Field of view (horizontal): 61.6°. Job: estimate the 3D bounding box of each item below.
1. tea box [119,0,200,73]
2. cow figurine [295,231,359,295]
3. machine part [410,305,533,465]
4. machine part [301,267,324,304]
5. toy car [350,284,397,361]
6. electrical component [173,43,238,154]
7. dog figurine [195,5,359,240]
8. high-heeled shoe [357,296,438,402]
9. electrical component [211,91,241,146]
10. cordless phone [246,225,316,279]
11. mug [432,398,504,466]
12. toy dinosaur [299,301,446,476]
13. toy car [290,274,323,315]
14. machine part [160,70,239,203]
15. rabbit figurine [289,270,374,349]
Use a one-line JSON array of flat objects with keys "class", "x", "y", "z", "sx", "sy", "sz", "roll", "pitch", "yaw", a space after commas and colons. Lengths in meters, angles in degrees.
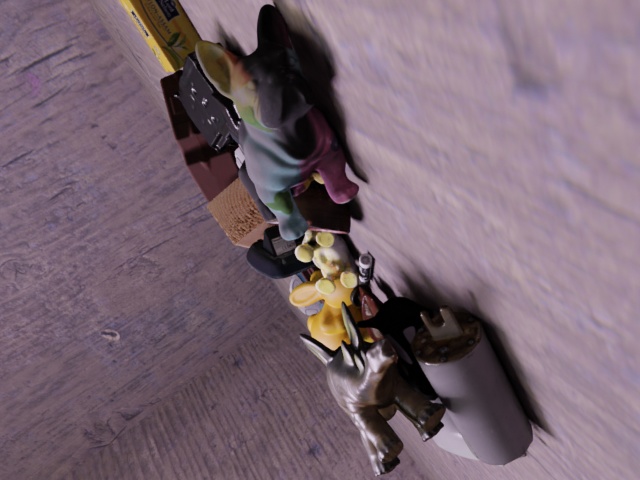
[{"class": "tea box", "x": -0.260, "y": -0.357, "z": 0.854, "sx": 0.169, "sy": 0.068, "sz": 0.098, "roll": 59, "pitch": 169, "yaw": -24}, {"class": "cow figurine", "x": -0.001, "y": -0.004, "z": 0.836, "sx": 0.167, "sy": 0.068, "sz": 0.098, "roll": 59, "pitch": -162, "yaw": -20}, {"class": "machine part", "x": 0.168, "y": 0.163, "z": 0.585, "sx": 0.243, "sy": 0.079, "sz": 0.079, "roll": 58, "pitch": 169, "yaw": -26}, {"class": "machine part", "x": 0.000, "y": 0.062, "z": 1.105, "sx": 0.179, "sy": 0.056, "sz": 0.179, "roll": 52, "pitch": 169, "yaw": 14}, {"class": "toy car", "x": 0.108, "y": 0.148, "z": 0.865, "sx": 0.202, "sy": 0.053, "sz": 0.089, "roll": 54, "pitch": 176, "yaw": -39}, {"class": "electrical component", "x": -0.139, "y": -0.199, "z": 0.745, "sx": 0.115, "sy": 0.058, "sz": 0.134, "roll": 52, "pitch": 148, "yaw": -1}, {"class": "dog figurine", "x": -0.050, "y": -0.125, "z": 0.565, "sx": 0.192, "sy": 0.108, "sz": 0.219, "roll": 45, "pitch": 163, "yaw": 54}, {"class": "high-heeled shoe", "x": 0.157, "y": 0.164, "z": 0.745, "sx": 0.248, "sy": 0.086, "sz": 0.145, "roll": 42, "pitch": 148, "yaw": -23}, {"class": "electrical component", "x": -0.078, "y": -0.151, "z": 0.688, "sx": 0.048, "sy": 0.075, "sz": 0.119, "roll": 45, "pitch": 169, "yaw": 40}, {"class": "cordless phone", "x": -0.075, "y": 0.031, "z": 0.964, "sx": 0.184, "sy": 0.146, "sz": 0.088, "roll": -31, "pitch": 84, "yaw": 54}, {"class": "mug", "x": 0.213, "y": 0.263, "z": 0.723, "sx": 0.109, "sy": 0.081, "sz": 0.107, "roll": 55, "pitch": 161, "yaw": -3}, {"class": "toy dinosaur", "x": 0.065, "y": 0.192, "z": 0.706, "sx": 0.199, "sy": 0.105, "sz": 0.470, "roll": 55, "pitch": 167, "yaw": 25}, {"class": "toy car", "x": -0.016, "y": 0.117, "z": 1.237, "sx": 0.162, "sy": 0.103, "sz": 0.109, "roll": 49, "pitch": 168, "yaw": 19}, {"class": "machine part", "x": -0.197, "y": -0.185, "z": 0.946, "sx": 0.201, "sy": 0.087, "sz": 0.201, "roll": 80, "pitch": 170, "yaw": -66}, {"class": "rabbit figurine", "x": 0.035, "y": 0.111, "z": 0.959, "sx": 0.163, "sy": 0.122, "sz": 0.173, "roll": 30, "pitch": 137, "yaw": 29}]
